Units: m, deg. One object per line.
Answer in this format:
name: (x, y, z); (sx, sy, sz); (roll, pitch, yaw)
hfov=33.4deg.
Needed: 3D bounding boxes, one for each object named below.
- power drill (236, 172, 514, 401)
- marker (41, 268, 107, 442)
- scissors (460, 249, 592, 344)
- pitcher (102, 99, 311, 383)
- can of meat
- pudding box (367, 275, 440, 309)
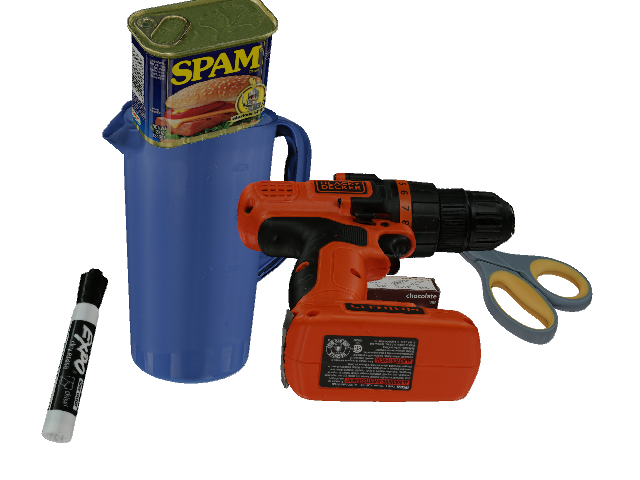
power drill: (0.042, 0.020, 0.644); (0.184, 0.057, 0.187); (0, 29, -4)
marker: (-0.160, 0.073, 0.700); (0.020, 0.121, 0.020); (5, -31, 3)
scissors: (0.141, 0.006, 0.863); (0.096, 0.016, 0.202); (-12, 45, -21)
pitcher: (-0.101, -0.003, 0.948); (0.149, 0.243, 0.144); (10, 20, 15)
can of meat: (-0.085, -0.120, 0.761); (0.101, 0.084, 0.057); (-17, 49, -26)
pudding box: (0.065, 0.083, 1.139); (0.113, 0.090, 0.039); (1, 27, -10)
